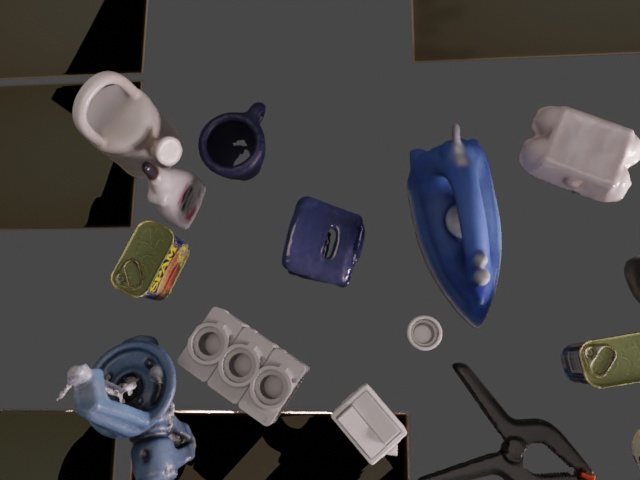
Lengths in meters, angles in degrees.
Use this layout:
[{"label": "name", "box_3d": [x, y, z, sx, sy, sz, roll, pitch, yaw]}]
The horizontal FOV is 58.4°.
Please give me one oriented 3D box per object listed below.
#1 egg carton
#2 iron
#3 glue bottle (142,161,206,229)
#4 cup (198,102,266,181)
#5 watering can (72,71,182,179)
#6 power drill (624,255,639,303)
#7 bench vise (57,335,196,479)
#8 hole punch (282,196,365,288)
[{"label": "egg carton", "box_3d": [0.354, -0.117, 0.783, 0.150, 0.069, 0.107, 21, 81, 9]}, {"label": "iron", "box_3d": [0.189, -0.018, 0.740, 0.118, 0.141, 0.258, -11, 78, 3]}, {"label": "glue bottle", "box_3d": [-0.202, -0.069, 0.767, 0.037, 0.173, 0.078, 16, 80, 8]}, {"label": "cup", "box_3d": [-0.109, -0.133, 0.813, 0.091, 0.095, 0.118, 32, 83, 11]}, {"label": "watering can", "box_3d": [-0.262, -0.158, 0.780, 0.172, 0.194, 0.101, 11, 79, 7]}, {"label": "power drill", "box_3d": [0.451, 0.029, 0.674, 0.229, 0.208, 0.075, -23, 77, 0]}, {"label": "bench vise", "box_3d": [-0.217, 0.209, 0.687, 0.121, 0.220, 0.207, -37, 78, -3]}, {"label": "hole punch", "box_3d": [0.007, 0.003, 0.777, 0.101, 0.091, 0.109, 13, 80, 8]}]
